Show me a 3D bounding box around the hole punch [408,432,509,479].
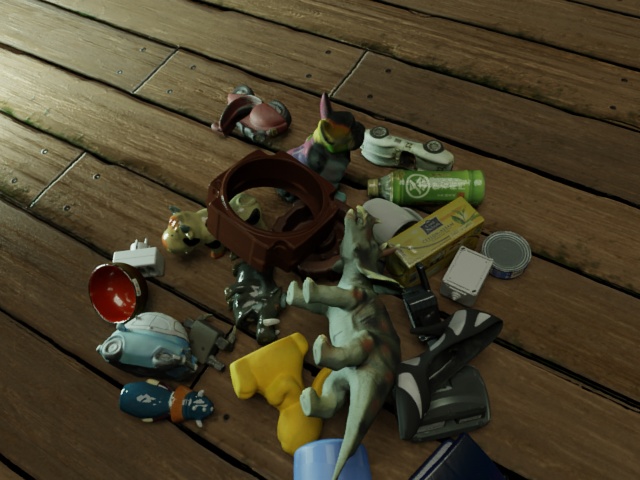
[{"bbox_3d":[0.200,0.349,0.761,0.142,0.092,0.116,-39,66,-21],"label":"hole punch"}]

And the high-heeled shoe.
[{"bbox_3d":[0.189,0.186,0.763,0.145,0.086,0.249,-4,31,18],"label":"high-heeled shoe"}]

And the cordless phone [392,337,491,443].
[{"bbox_3d":[0.179,0.217,0.862,0.147,0.088,0.184,-13,46,-1],"label":"cordless phone"}]

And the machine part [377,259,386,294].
[{"bbox_3d":[0.082,0.091,0.964,0.084,0.039,0.139,7,60,20],"label":"machine part"}]

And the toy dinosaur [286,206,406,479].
[{"bbox_3d":[0.061,0.149,0.811,0.192,0.131,0.405,4,57,-20],"label":"toy dinosaur"}]

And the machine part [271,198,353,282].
[{"bbox_3d":[-0.002,-0.003,1.021,0.179,0.056,0.179,-3,56,4],"label":"machine part"}]

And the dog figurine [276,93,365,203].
[{"bbox_3d":[-0.009,-0.173,1.033,0.192,0.219,0.108,4,55,7],"label":"dog figurine"}]

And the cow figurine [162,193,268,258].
[{"bbox_3d":[-0.203,-0.028,1.015,0.195,0.127,0.086,-24,56,-12],"label":"cow figurine"}]

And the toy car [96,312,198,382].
[{"bbox_3d":[-0.279,0.172,0.898,0.162,0.109,0.103,1,60,18],"label":"toy car"}]

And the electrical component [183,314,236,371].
[{"bbox_3d":[-0.194,0.173,0.938,0.102,0.045,0.078,20,90,20],"label":"electrical component"}]

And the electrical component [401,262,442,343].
[{"bbox_3d":[0.166,0.101,0.891,0.048,0.119,0.075,-21,17,0],"label":"electrical component"}]

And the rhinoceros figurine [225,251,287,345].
[{"bbox_3d":[-0.113,0.096,0.964,0.112,0.073,0.190,-2,55,-8],"label":"rhinoceros figurine"}]

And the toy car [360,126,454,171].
[{"bbox_3d":[0.173,-0.176,1.100,0.202,0.073,0.056,18,61,16],"label":"toy car"}]

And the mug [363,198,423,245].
[{"bbox_3d":[0.135,-0.037,1.017,0.109,0.080,0.107,-28,51,-25],"label":"mug"}]

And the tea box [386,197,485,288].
[{"bbox_3d":[0.205,0.008,0.967,0.170,0.098,0.068,-31,60,-15],"label":"tea box"}]

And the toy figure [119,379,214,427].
[{"bbox_3d":[-0.246,0.263,0.876,0.155,0.064,0.058,6,21,4],"label":"toy figure"}]

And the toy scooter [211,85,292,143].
[{"bbox_3d":[-0.161,-0.267,1.192,0.184,0.075,0.135,34,66,27],"label":"toy scooter"}]

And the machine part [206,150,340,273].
[{"bbox_3d":[-0.083,-0.057,0.947,0.201,0.087,0.201,37,55,14],"label":"machine part"}]

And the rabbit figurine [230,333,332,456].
[{"bbox_3d":[-0.045,0.246,0.852,0.162,0.121,0.173,-19,72,-17],"label":"rabbit figurine"}]
